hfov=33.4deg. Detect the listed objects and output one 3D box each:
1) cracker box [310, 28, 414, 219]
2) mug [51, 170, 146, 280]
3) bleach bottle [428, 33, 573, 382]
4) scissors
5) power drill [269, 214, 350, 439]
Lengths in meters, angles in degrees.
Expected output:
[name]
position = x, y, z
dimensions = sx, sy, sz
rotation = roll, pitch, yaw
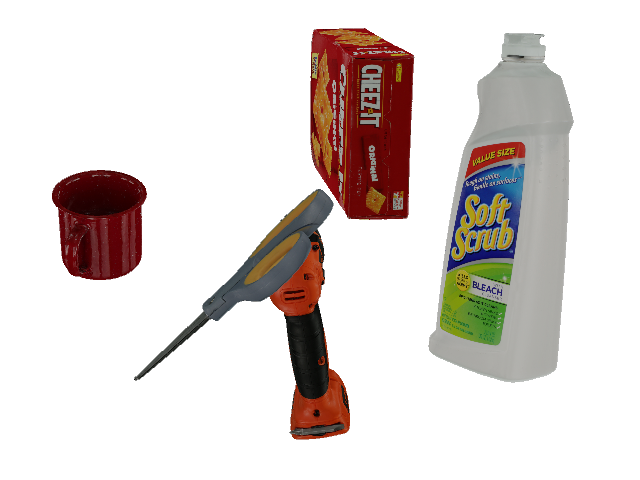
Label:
[cracker box]
position = 0.038, -0.130, 1.127
dimensions = 0.072, 0.164, 0.214
rotation = -3, 19, -9
[mug]
position = -0.225, -0.007, 1.072
dimensions = 0.093, 0.081, 0.117
rotation = 10, 34, 8
[bleach bottle]
position = 0.137, -0.028, 0.798
dimensions = 0.067, 0.251, 0.103
rotation = -8, 16, -37
[scissors]
position = -0.064, 0.045, 0.708
dimensions = 0.016, 0.202, 0.096
rotation = 41, 13, -13
[power drill]
position = -0.014, 0.078, 1.013
dimensions = 0.057, 0.187, 0.184
rotation = -9, 19, 5
